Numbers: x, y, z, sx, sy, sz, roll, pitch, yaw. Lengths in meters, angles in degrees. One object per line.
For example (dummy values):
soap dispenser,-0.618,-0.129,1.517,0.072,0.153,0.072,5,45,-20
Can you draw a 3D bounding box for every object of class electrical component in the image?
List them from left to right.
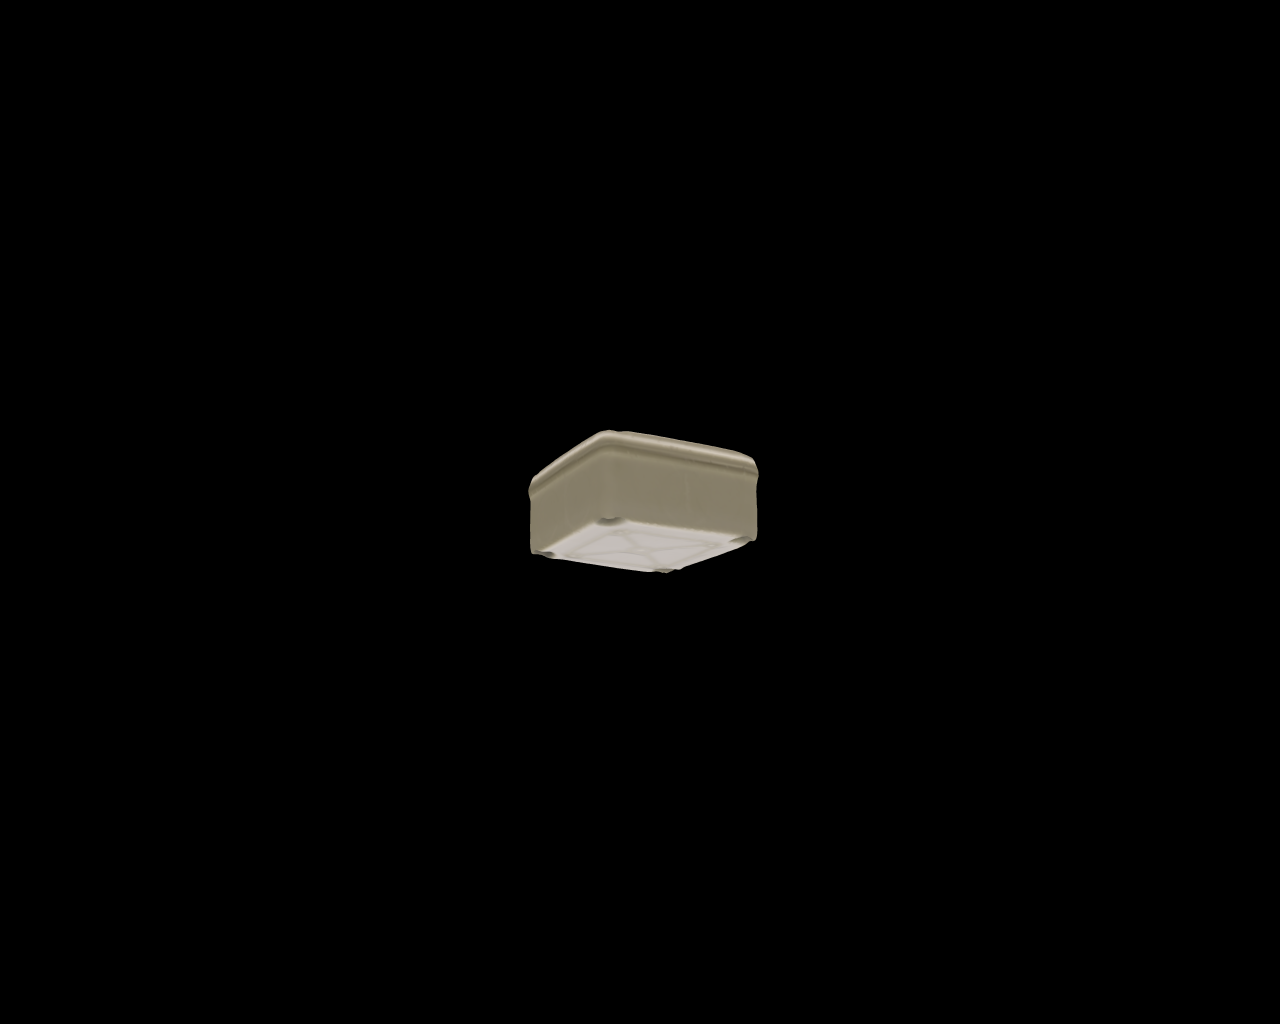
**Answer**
electrical component,0.001,-0.003,0.650,0.109,0.056,0.108,9,-19,-29
